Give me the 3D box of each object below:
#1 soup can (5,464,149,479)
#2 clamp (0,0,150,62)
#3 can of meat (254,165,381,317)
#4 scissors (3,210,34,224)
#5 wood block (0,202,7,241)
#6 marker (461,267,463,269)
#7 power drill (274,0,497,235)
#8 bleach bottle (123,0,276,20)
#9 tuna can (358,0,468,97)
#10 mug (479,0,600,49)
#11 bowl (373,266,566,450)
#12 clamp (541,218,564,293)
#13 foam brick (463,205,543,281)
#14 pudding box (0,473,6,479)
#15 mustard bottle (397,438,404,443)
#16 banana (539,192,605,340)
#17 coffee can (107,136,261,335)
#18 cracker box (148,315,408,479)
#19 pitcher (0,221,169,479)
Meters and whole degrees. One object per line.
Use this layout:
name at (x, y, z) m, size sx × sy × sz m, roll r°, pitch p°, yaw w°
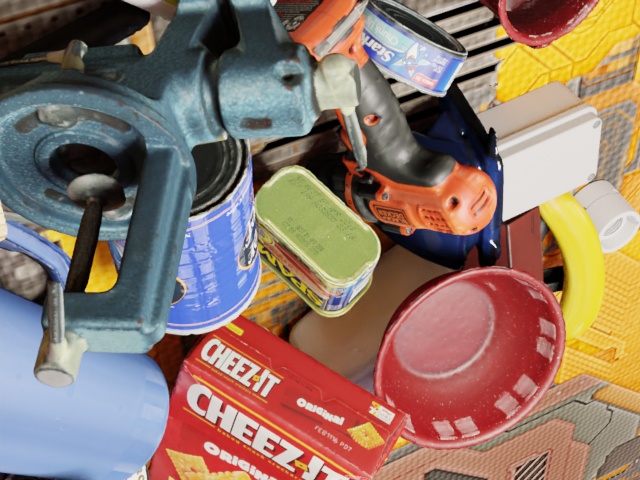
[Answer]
soup can at (-0.197, 0.203, 0.866) m, size 0.102 × 0.068 × 0.069 m, roll -15°, pitch 139°, yaw -55°
clamp at (-0.209, -0.067, 0.653) m, size 0.209 × 0.036 × 0.165 m, roll -12°, pitch 133°, yaw -31°
can of meat at (-0.005, 0.001, 0.783) m, size 0.057 × 0.102 × 0.084 m, roll -45°, pitch 172°, yaw -16°
scissors at (-0.267, -0.018, 0.635) m, size 0.201 × 0.016 × 0.096 m, roll 18°, pitch 145°, yaw -37°
wood block at (-0.225, -0.080, 0.501) m, size 0.090 × 0.206 × 0.090 m, roll -21°, pitch 137°, yaw -18°
marker at (0.129, 0.028, 0.962) m, size 0.020 × 0.020 × 0.121 m, roll -26°, pitch 122°, yaw -11°
power drill at (0.014, -0.083, 0.723) m, size 0.057 × 0.185 × 0.187 m, roll -53°, pitch 125°, yaw -20°
bleach bottle at (-0.132, -0.185, 0.578) m, size 0.250 × 0.068 × 0.103 m, roll 12°, pitch 120°, yaw -38°
tuna can at (0.058, -0.136, 0.735) m, size 0.085 × 0.086 × 0.034 m, roll 12°, pitch 119°, yaw -41°
mug at (0.144, -0.187, 0.748) m, size 0.093 × 0.082 × 0.117 m, roll -29°, pitch 139°, yaw -9°
bowl at (0.108, 0.082, 0.833) m, size 0.162 × 0.055 × 0.162 m, roll -8°, pitch 117°, yaw -16°
clamp at (0.178, 0.032, 1.010) m, size 0.171 × 0.039 × 0.120 m, roll -30°, pitch 122°, yaw -6°
foam brick at (0.160, 0.009, 0.937) m, size 0.052 × 0.051 × 0.078 m, roll -28°, pitch 119°, yaw -42°
pudding box at (-0.308, 0.211, 0.841) m, size 0.089 × 0.039 × 0.114 m, roll 6°, pitch 124°, yaw -38°
mustard bottle at (0.098, 0.140, 1.015) m, size 0.096 × 0.058 × 0.192 m, roll 23°, pitch 136°, yaw -7°
banana at (0.231, 0.024, 0.985) m, size 0.069 × 0.037 × 0.198 m, roll -21°, pitch 126°, yaw -17°
coffee can at (-0.093, -0.014, 0.710) m, size 0.102 × 0.103 × 0.140 m, roll -24°, pitch 150°, yaw -15°
cracker box at (-0.045, 0.171, 0.853) m, size 0.072 × 0.164 × 0.214 m, roll -55°, pitch 173°, yaw -39°
pitcher at (-0.215, 0.088, 0.737) m, size 0.149 × 0.145 × 0.242 m, roll -35°, pitch 145°, yaw 19°
